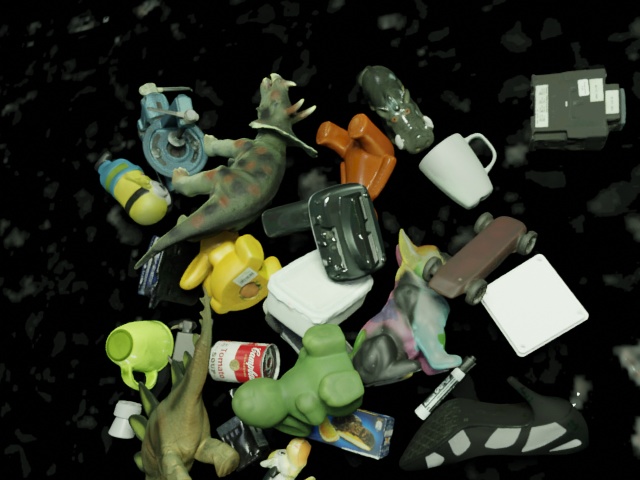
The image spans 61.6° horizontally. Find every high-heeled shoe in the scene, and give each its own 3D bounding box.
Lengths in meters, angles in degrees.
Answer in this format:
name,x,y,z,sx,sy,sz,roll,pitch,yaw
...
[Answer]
name,x,y,z,sx,sy,sz,roll,pitch,yaw
high-heeled shoe,0.243,0.289,0.758,0.145,0.086,0.248,44,113,-6

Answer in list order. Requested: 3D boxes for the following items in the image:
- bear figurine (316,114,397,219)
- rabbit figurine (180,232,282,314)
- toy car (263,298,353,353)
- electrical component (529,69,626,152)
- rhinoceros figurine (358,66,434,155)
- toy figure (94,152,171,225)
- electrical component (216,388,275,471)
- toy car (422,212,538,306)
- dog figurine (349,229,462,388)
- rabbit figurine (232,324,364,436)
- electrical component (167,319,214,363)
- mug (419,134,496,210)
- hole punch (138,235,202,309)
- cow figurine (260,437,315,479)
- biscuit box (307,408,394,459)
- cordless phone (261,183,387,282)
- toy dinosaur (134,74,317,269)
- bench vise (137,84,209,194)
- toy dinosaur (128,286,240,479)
name,x,y,z,sx,sy,sz,roll,pitch,yaw
bear figurine,0.049,-0.086,0.883,0.120,0.132,0.196,5,72,51
rabbit figurine,-0.160,0.040,0.942,0.162,0.121,0.173,-43,52,14
toy car,-0.014,0.158,0.875,0.073,0.056,0.202,-44,68,-3
electrical component,0.392,-0.196,0.824,0.134,0.058,0.115,3,79,20
rhinoceros figurine,0.131,-0.217,0.894,0.073,0.112,0.190,-30,60,7
toy figure,-0.370,-0.099,1.054,0.180,0.082,0.089,33,100,19
electrical component,-0.127,0.302,0.864,0.048,0.074,0.119,-36,71,6
toy car,0.231,0.027,0.778,0.089,0.053,0.202,30,52,33
dog figurine,0.123,0.099,0.811,0.192,0.108,0.219,-11,68,2
rabbit figurine,-0.038,0.208,0.751,0.170,0.159,0.121,-14,58,-10
electrical component,-0.230,0.188,0.950,0.078,0.045,0.102,4,78,-9
mug,0.231,-0.109,0.851,0.109,0.080,0.107,-35,78,2
hole punch,-0.279,0.054,0.966,0.092,0.115,0.142,9,79,29
cow figurine,-0.062,0.383,0.823,0.098,0.068,0.167,2,81,27
biscuit box,0.008,0.278,0.830,0.203,0.062,0.059,8,77,21
cordless phone,-0.001,-0.002,0.832,0.184,0.089,0.146,-12,98,24
toy dinosaur,-0.129,-0.095,0.893,0.192,0.131,0.405,2,53,31
bench vise,-0.270,-0.207,0.988,0.129,0.241,0.223,-4,82,-27
toy dinosaur,-0.221,0.299,0.829,0.199,0.105,0.471,44,117,37
